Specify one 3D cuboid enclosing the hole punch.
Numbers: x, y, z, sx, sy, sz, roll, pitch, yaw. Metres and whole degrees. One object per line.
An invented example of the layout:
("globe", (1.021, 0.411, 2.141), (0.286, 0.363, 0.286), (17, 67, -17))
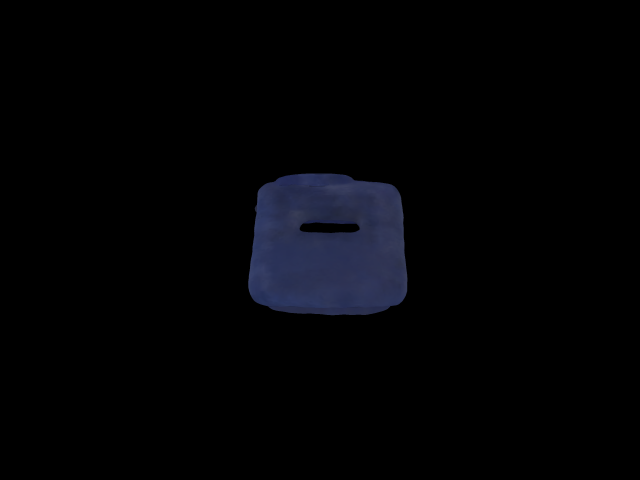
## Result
("hole punch", (0.004, 0.001, 0.400), (0.108, 0.091, 0.101), (0, 82, 0))
